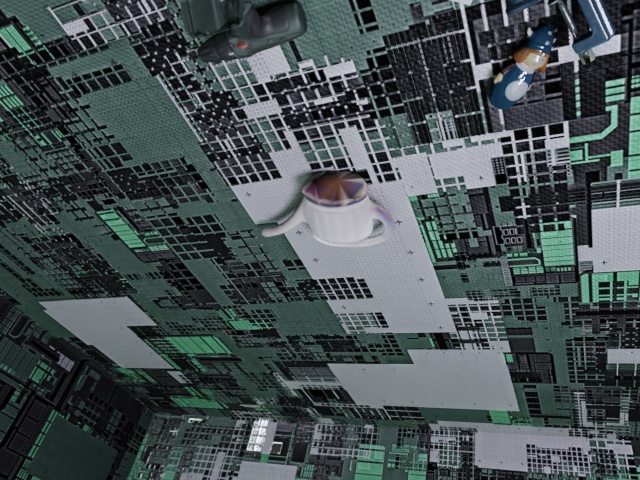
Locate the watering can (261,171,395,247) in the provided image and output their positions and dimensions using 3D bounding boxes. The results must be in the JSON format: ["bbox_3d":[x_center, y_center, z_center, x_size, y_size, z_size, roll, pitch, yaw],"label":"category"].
[{"bbox_3d":[0.004,-0.062,1.233,0.347,0.106,0.219,3,-42,13],"label":"watering can"}]
